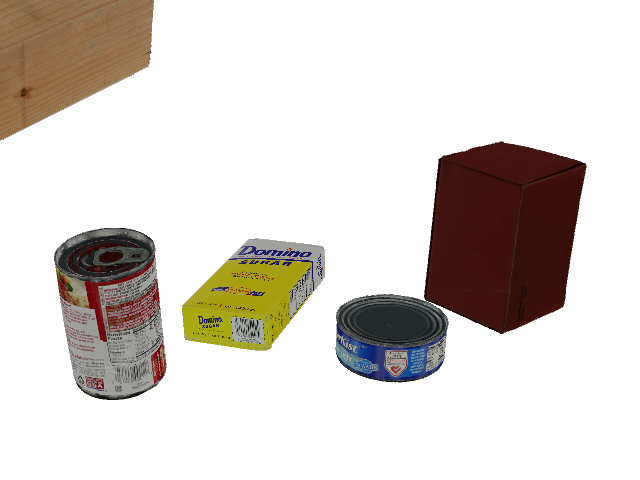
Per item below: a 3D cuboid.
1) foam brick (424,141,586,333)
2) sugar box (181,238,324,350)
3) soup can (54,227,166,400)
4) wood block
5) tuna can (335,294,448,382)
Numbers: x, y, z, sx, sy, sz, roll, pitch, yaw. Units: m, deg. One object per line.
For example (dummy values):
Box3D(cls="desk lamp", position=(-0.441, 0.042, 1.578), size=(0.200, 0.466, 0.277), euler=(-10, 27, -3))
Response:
Box3D(cls="foam brick", position=(0.089, -0.003, 0.520), size=(0.052, 0.078, 0.051), euler=(-16, 30, -41))
Box3D(cls="sugar box", position=(-0.065, 0.052, 1.114), size=(0.093, 0.048, 0.176), euler=(6, 27, 17))
Box3D(cls="soup can", position=(-0.144, 0.052, 0.745), size=(0.068, 0.102, 0.068), euler=(-1, 29, 0))
Box3D(cls="wood block", position=(-0.246, -0.168, 0.914), size=(0.090, 0.091, 0.205), euler=(30, 42, 21))
Box3D(cls="tuna can", position=(0.054, 0.074, 0.819), size=(0.086, 0.034, 0.086), euler=(2, 22, -1))
